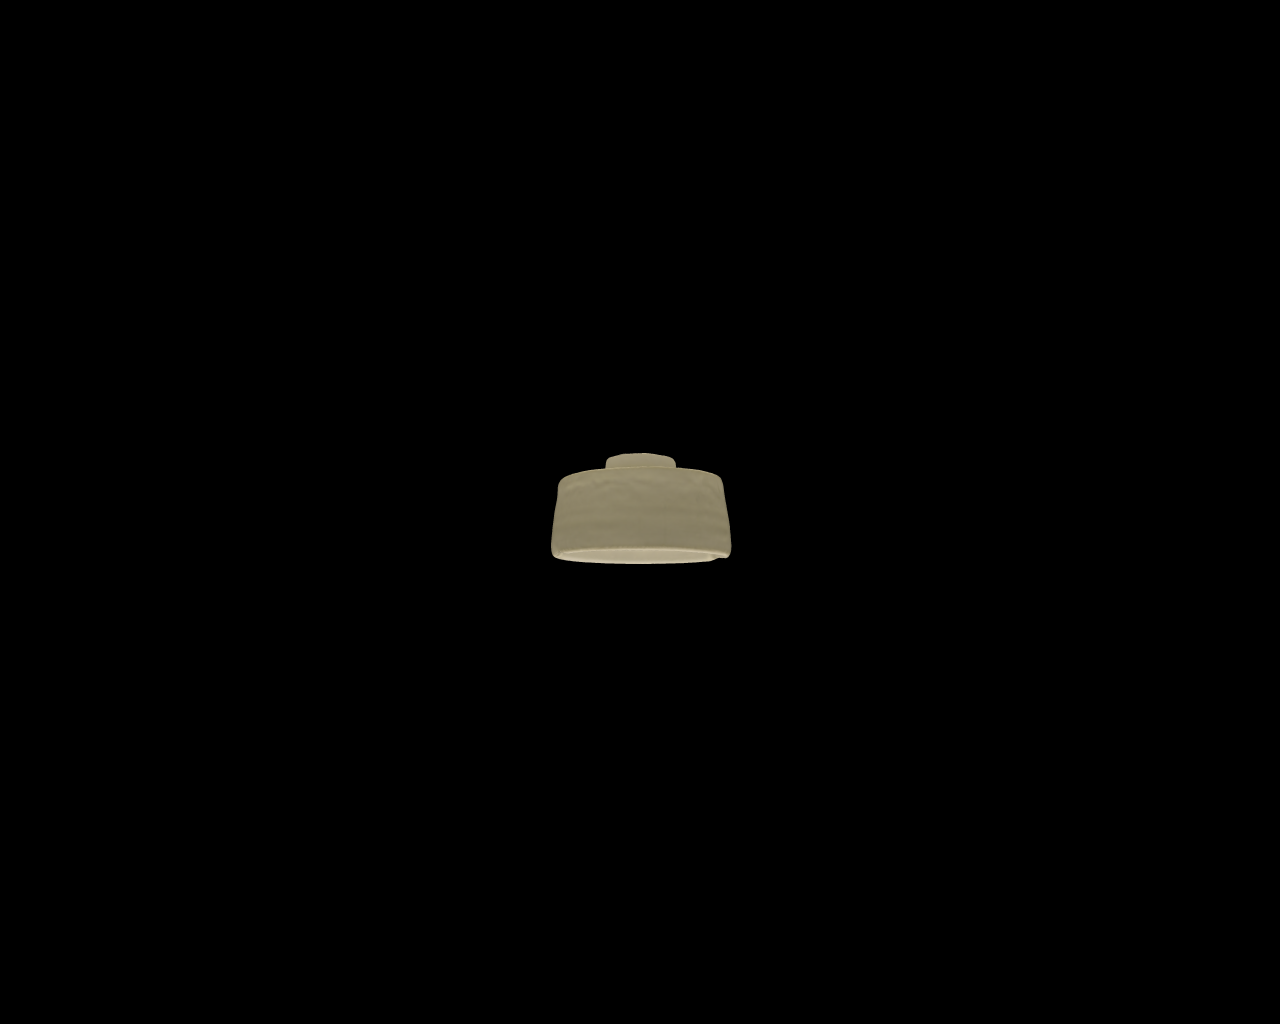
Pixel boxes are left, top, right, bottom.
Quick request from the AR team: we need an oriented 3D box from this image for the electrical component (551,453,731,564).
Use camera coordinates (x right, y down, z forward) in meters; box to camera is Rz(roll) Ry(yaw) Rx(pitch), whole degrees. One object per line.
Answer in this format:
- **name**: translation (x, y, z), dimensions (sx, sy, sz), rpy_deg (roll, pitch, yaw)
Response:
- **electrical component**: translation (0.001, -0.003, 0.650), dimensions (0.108, 0.060, 0.108), rpy_deg (0, -7, 0)
